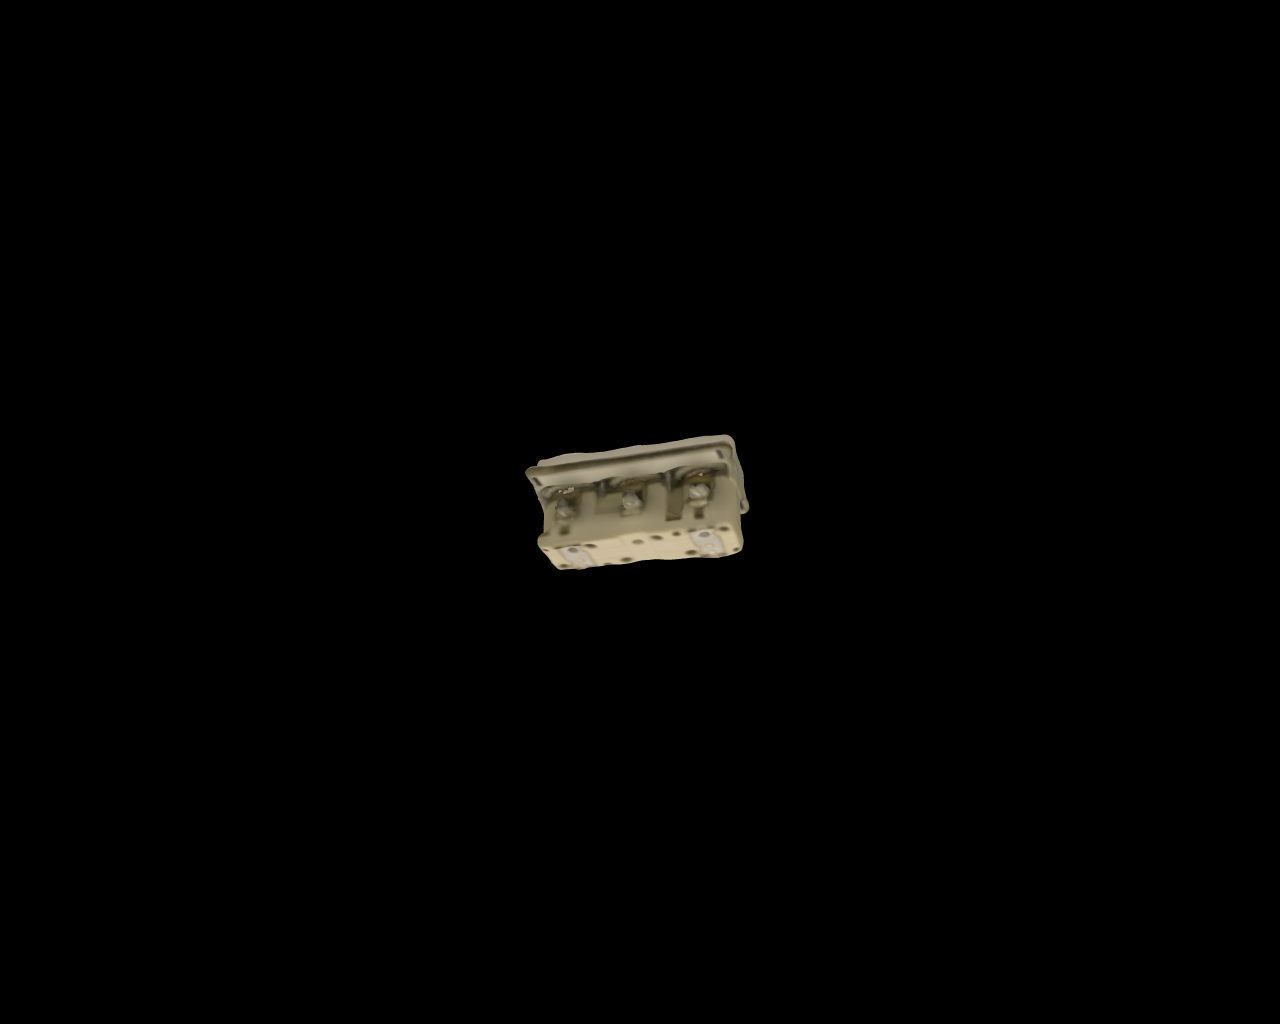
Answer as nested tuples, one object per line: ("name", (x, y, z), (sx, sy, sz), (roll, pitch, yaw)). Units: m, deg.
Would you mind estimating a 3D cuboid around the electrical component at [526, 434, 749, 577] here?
("electrical component", (0.001, -0.003, 0.650), (0.121, 0.063, 0.078), (-6, -28, 12))
